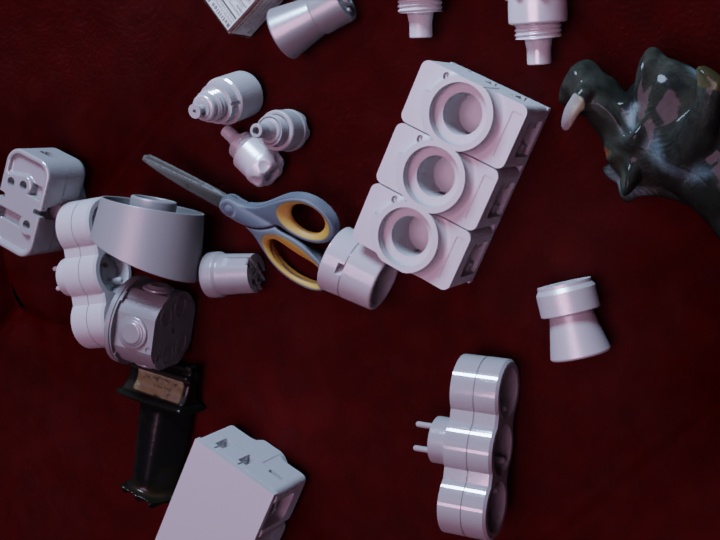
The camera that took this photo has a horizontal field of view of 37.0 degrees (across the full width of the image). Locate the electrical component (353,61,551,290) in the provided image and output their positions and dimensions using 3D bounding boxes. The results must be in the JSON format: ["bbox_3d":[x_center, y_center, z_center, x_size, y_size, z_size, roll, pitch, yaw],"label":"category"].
[{"bbox_3d":[0.066,-0.072,0.814,0.089,0.062,0.150,30,110,21],"label":"electrical component"}]

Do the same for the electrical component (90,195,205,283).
[{"bbox_3d":[-0.182,-0.030,0.932,0.099,0.099,0.064,13,97,26],"label":"electrical component"}]

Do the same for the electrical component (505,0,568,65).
[{"bbox_3d":[0.129,-0.180,0.777,0.048,0.048,0.062,3,105,28],"label":"electrical component"}]

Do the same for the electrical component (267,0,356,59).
[{"bbox_3d":[-0.036,-0.203,0.863,0.065,0.044,0.044,-23,86,24],"label":"electrical component"}]

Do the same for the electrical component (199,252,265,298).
[{"bbox_3d":[-0.110,0.003,0.931,0.046,0.040,0.040,-2,96,23],"label":"electrical component"}]

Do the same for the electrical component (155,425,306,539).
[{"bbox_3d":[-0.119,0.226,0.952,0.089,0.062,0.150,31,110,21],"label":"electrical component"}]

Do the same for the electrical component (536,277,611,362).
[{"bbox_3d":[0.156,0.036,0.791,0.045,0.045,0.055,-13,90,29],"label":"electrical component"}]

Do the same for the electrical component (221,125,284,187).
[{"bbox_3d":[-0.094,-0.100,0.910,0.061,0.035,0.035,44,114,18],"label":"electrical component"}]

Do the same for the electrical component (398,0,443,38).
[{"bbox_3d":[0.045,-0.208,0.817,0.048,0.048,0.062,5,106,27],"label":"electrical component"}]

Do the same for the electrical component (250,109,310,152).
[{"bbox_3d":[-0.068,-0.114,0.879,0.035,0.061,0.035,4,99,27],"label":"electrical component"}]

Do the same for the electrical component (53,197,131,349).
[{"bbox_3d":[-0.257,0.005,1.000,0.074,0.052,0.138,-6,94,28],"label":"electrical component"}]

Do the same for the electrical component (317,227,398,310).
[{"bbox_3d":[0.000,0.000,0.864,0.047,0.055,0.055,26,108,19],"label":"electrical component"}]

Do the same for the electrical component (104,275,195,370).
[{"bbox_3d":[-0.187,0.048,0.955,0.051,0.080,0.080,14,103,20],"label":"electrical component"}]

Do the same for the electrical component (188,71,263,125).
[{"bbox_3d":[-0.114,-0.140,0.894,0.040,0.078,0.040,12,115,27],"label":"electrical component"}]

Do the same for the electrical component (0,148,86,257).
[{"bbox_3d":[-0.298,-0.065,1.009,0.054,0.059,0.095,26,108,22],"label":"electrical component"}]

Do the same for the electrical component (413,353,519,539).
[{"bbox_3d":[0.076,0.133,0.831,0.074,0.052,0.138,5,86,27],"label":"electrical component"}]
